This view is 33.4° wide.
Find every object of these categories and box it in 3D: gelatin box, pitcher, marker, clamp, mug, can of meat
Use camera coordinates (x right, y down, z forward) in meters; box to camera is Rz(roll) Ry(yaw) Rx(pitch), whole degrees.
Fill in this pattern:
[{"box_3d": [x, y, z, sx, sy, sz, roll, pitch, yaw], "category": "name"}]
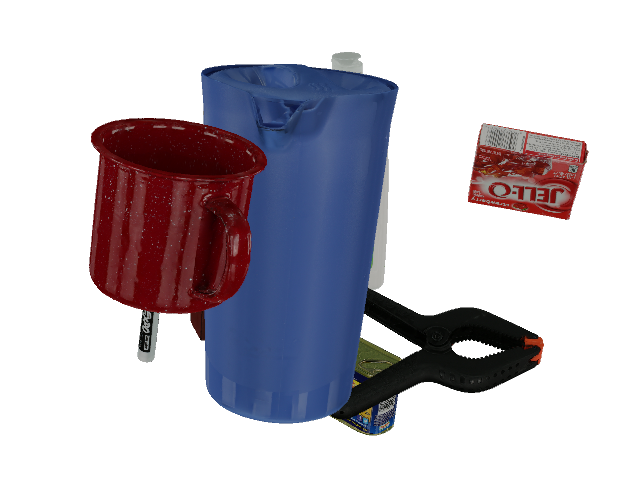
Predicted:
[{"box_3d": [0.173, -0.056, 0.895, 0.089, 0.030, 0.073, 12, -36, 9], "category": "gelatin box"}, {"box_3d": [-0.020, -0.004, 0.763, 0.148, 0.243, 0.145, -8, 21, -35], "category": "pitcher"}, {"box_3d": [-0.181, 0.080, 1.137, 0.020, 0.121, 0.020, 8, 36, -6], "category": "marker"}, {"box_3d": [0.105, 0.111, 1.020, 0.210, 0.164, 0.036, 6, -43, 8], "category": "clamp"}, {"box_3d": [-0.073, -0.008, 0.568, 0.093, 0.081, 0.117, -9, 29, -39], "category": "mug"}, {"box_3d": [0.044, 0.167, 1.234, 0.102, 0.084, 0.057, 24, 30, 36], "category": "can of meat"}]

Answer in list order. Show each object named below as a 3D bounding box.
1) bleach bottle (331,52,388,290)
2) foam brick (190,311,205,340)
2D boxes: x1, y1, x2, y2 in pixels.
[{"box_3d": [0.020, -0.070, 1.112, 0.102, 0.251, 0.068, -2, 25, -2], "category": "bleach bottle"}, {"box_3d": [-0.083, 0.043, 0.939, 0.053, 0.078, 0.051, 0, 15, -17], "category": "foam brick"}]
